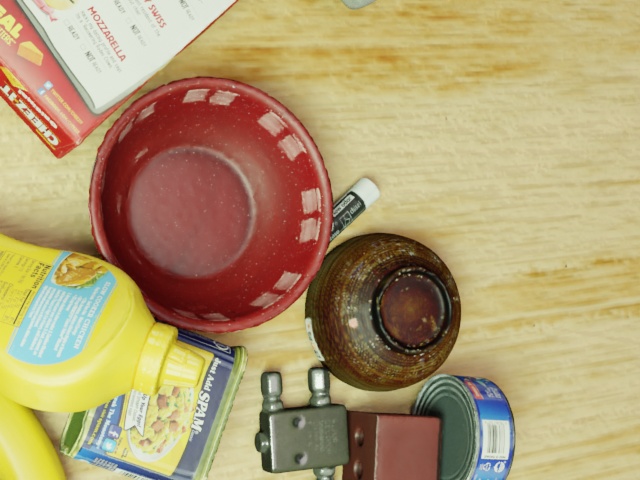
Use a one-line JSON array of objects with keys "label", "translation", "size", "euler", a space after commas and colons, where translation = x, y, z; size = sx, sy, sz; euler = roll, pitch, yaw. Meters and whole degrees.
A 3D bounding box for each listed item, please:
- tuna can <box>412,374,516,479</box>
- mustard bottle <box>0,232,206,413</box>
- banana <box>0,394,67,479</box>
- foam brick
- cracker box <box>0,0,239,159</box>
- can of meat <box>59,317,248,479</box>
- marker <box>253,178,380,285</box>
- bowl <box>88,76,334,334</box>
[{"label": "tuna can", "translation": [0.097, 0.136, 0.736], "size": [0.033, 0.086, 0.086], "euler": [7, 83, -25]}, {"label": "mustard bottle", "translation": [-0.157, 0.046, 0.599], "size": [0.191, 0.058, 0.096], "euler": [17, 45, 1]}, {"label": "banana", "translation": [-0.189, 0.136, 0.631], "size": [0.069, 0.037, 0.198], "euler": [-19, 94, -25]}, {"label": "foam brick", "translation": [0.048, 0.157, 0.730], "size": [0.051, 0.053, 0.078], "euler": [6, 82, -24]}, {"label": "cracker box", "translation": [-0.137, -0.182, 0.664], "size": [0.164, 0.072, 0.213], "euler": [48, 68, -14]}, {"label": "can of meat", "translation": [-0.104, 0.100, 0.663], "size": [0.083, 0.058, 0.102], "euler": [23, 76, -19]}, {"label": "marker", "translation": [-0.005, 0.001, 0.737], "size": [0.121, 0.020, 0.020], "euler": [-43, 103, -21]}, {"label": "bowl", "translation": [-0.074, -0.021, 0.687], "size": [0.161, 0.055, 0.162], "euler": [2, 85, -24]}]
